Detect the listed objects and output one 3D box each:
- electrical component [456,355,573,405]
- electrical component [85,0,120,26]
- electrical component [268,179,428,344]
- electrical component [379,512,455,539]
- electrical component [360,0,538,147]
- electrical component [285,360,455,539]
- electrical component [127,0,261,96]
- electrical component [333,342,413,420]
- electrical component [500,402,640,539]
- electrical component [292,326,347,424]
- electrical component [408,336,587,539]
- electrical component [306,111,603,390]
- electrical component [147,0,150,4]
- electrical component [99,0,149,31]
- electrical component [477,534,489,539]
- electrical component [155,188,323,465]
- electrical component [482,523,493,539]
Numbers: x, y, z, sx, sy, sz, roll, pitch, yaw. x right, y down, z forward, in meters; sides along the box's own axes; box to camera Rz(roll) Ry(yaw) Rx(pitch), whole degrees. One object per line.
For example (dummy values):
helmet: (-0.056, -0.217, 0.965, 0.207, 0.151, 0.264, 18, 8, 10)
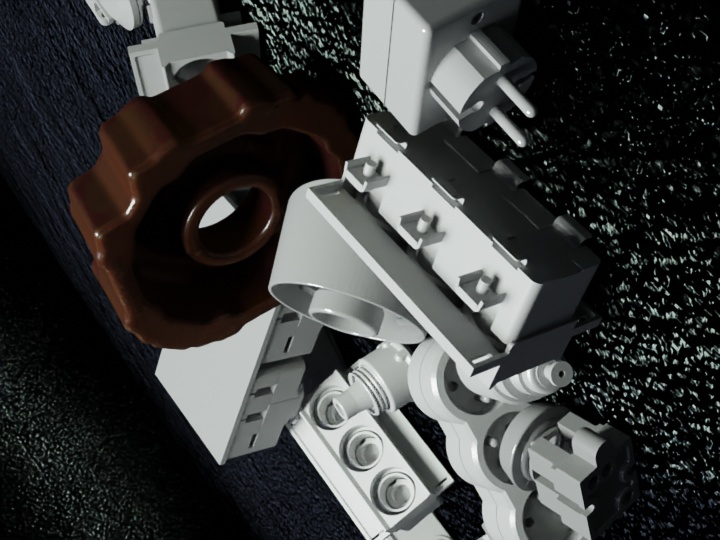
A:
electrical component: (0.078, 0.046, 0.528, 0.040, 0.040, 0.078, 63, 162, -12)
electrical component: (-0.195, -0.226, 0.830, 0.081, 0.042, 0.063, 57, 164, 9)
electrical component: (0.000, 0.000, 0.590, 0.099, 0.064, 0.099, 17, 165, 5)
electrical component: (0.060, 0.255, 0.910, 0.099, 0.048, 0.099, 51, 161, 25)
electrical component: (0.041, -0.079, 0.411, 0.076, 0.047, 0.065, 52, 161, 21)
electrical component: (0.009, 0.143, 0.836, 0.121, 0.079, 0.063, 51, -177, 24)
electrical component: (-0.105, -0.121, 0.704, 0.121, 0.079, 0.063, 92, 163, -61)
electrical component: (0.012, 0.078, 0.728, 0.048, 0.062, 0.048, 51, 161, 25)
electrical component: (0.104, 0.096, 0.535, 0.055, 0.048, 0.066, 29, 146, 46)
electrical component: (-0.051, 0.074, 0.896, 0.061, 0.062, 0.096, 28, 145, 59)
electrical component: (0.073, 0.097, 0.607, 0.138, 0.052, 0.074, 61, 163, -5)
electrical component: (0.044, -0.016, 0.477, 0.121, 0.079, 0.063, 48, 138, 31)
electrical component: (-0.129, -0.202, 0.679, 0.055, 0.045, 0.045, 63, 162, -13)
electrical component: (-0.158, -0.210, 0.736, 0.080, 0.051, 0.080, 51, 161, 25)
electrical component: (0.081, 0.228, 0.720, 0.060, 0.108, 0.108, 51, 162, 6)
electrical component: (-0.084, 0.038, 0.809, 0.105, 0.060, 0.186, 47, 130, 34)
electrical component: (0.106, 0.175, 0.668, 0.065, 0.044, 0.044, 58, 163, 18)
